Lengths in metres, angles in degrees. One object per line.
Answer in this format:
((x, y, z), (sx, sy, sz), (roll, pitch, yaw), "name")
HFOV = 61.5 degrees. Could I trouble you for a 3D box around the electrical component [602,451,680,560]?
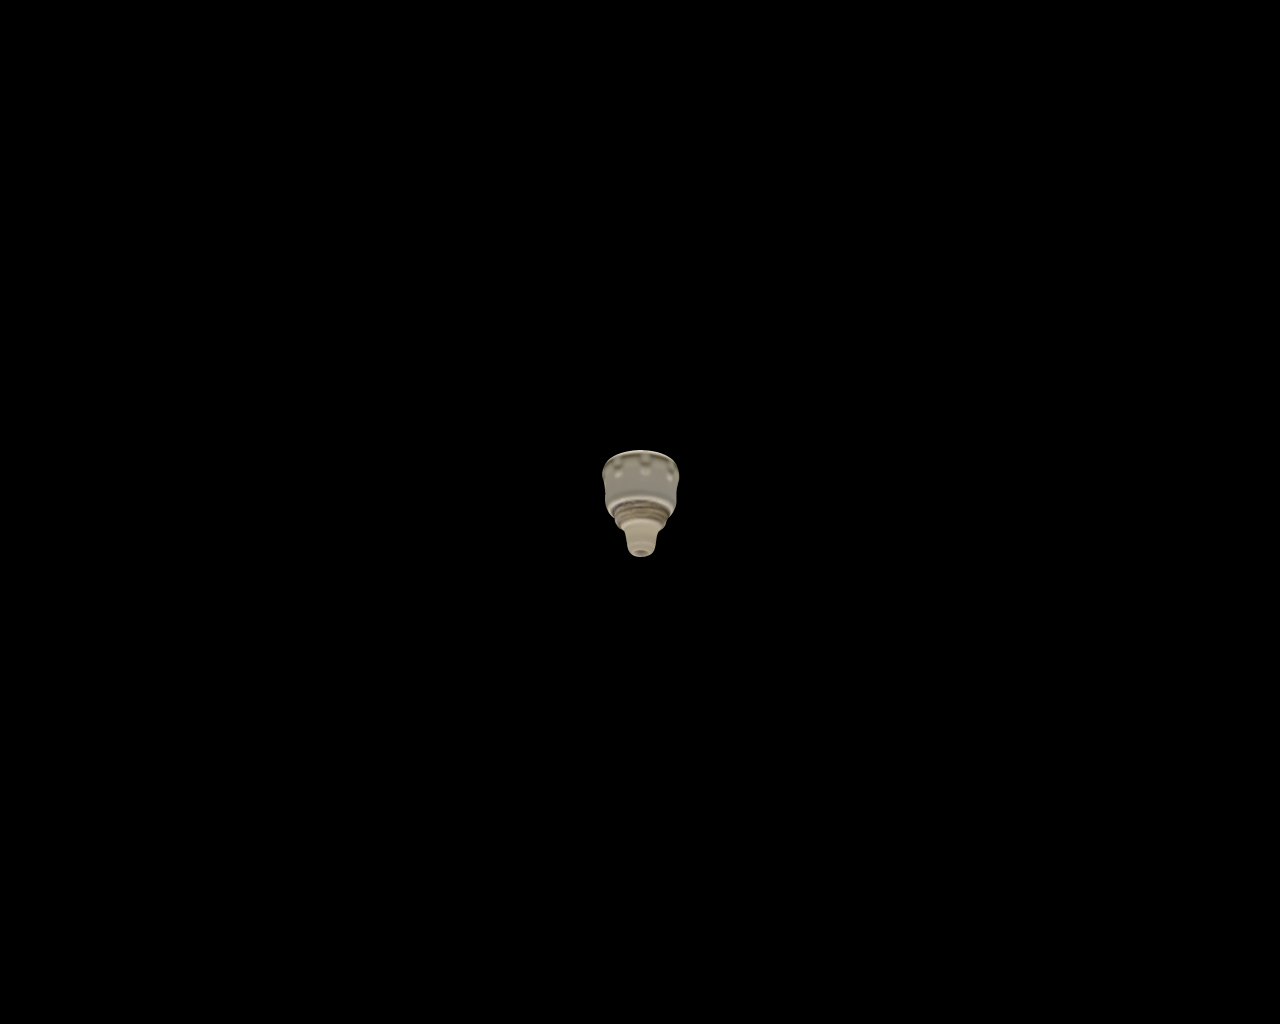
((0.001, -0.003, 0.650), (0.048, 0.062, 0.048), (0, -23, 0), "electrical component")
